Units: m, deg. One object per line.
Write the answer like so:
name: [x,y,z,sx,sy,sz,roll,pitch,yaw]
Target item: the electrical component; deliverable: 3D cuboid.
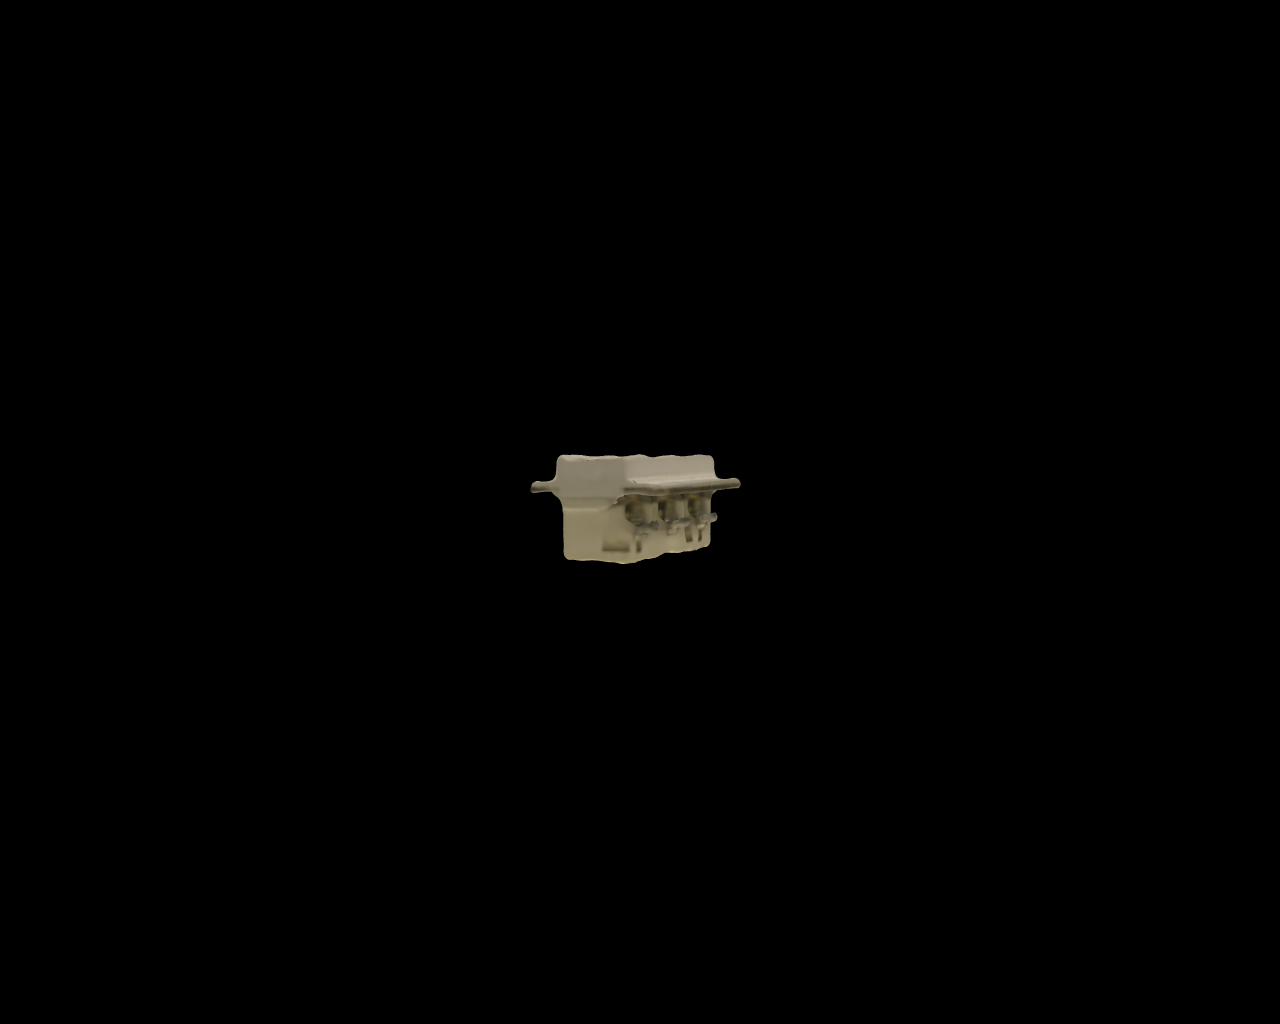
electrical component: [0.001,-0.003,0.650,0.079,0.063,0.121,1,3,28]
